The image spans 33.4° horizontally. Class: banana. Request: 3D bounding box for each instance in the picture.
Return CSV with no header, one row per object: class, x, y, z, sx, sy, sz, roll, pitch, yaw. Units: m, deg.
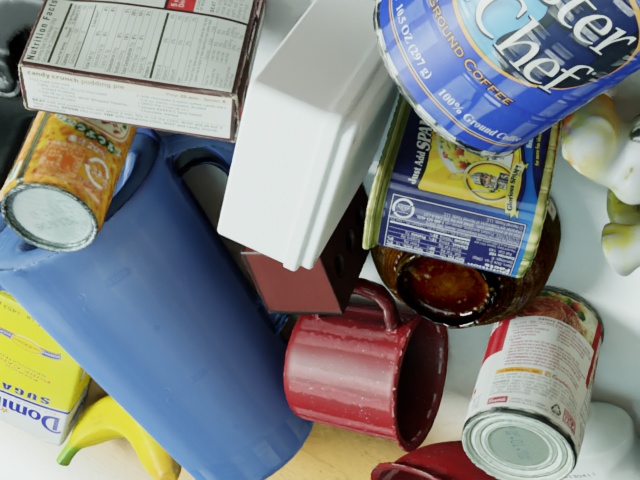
banana,-0.150,0.153,0.844,0.037,0.069,0.198,21,162,-30

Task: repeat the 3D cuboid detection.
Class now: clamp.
clamp,-0.197,-0.114,0.651,0.210,0.036,0.164,-18,123,34

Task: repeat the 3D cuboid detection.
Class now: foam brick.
foam brick,-0.004,0.001,0.639,0.051,0.078,0.053,-2,131,26

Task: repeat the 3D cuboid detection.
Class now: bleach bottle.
bleach bottle,0.225,0.190,0.716,0.103,0.068,0.250,-18,119,40

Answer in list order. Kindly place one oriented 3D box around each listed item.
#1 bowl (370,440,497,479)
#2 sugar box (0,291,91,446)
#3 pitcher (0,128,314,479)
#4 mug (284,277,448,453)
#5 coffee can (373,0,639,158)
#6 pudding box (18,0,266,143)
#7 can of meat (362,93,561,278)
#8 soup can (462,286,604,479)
bowl,0.116,0.192,0.754,0.162,0.055,0.162,33,154,18
sugar box,-0.229,0.093,0.856,0.093,0.048,0.176,26,135,1
pitcher,-0.091,0.049,0.701,0.149,0.144,0.242,0,135,41
mug,0.027,0.074,0.685,0.082,0.093,0.117,8,129,26
coffee can,0.106,-0.113,0.461,0.102,0.102,0.141,41,135,-14
pudding box,-0.090,-0.103,0.557,0.113,0.090,0.039,8,146,2
can of meat,0.075,-0.035,0.548,0.084,0.102,0.057,13,144,7
soup can,0.128,0.087,0.637,0.068,0.102,0.068,13,135,14
